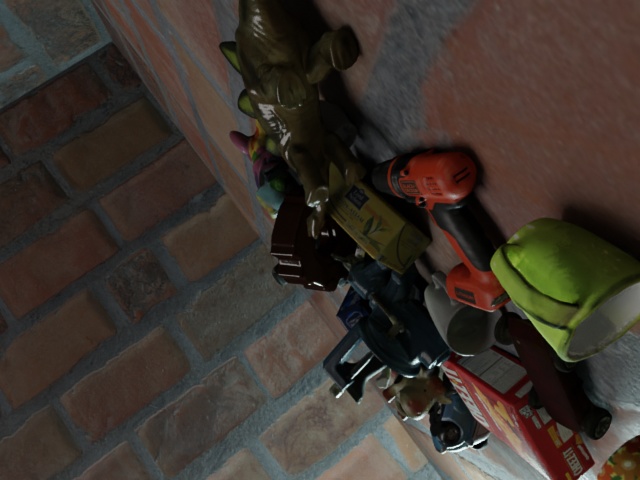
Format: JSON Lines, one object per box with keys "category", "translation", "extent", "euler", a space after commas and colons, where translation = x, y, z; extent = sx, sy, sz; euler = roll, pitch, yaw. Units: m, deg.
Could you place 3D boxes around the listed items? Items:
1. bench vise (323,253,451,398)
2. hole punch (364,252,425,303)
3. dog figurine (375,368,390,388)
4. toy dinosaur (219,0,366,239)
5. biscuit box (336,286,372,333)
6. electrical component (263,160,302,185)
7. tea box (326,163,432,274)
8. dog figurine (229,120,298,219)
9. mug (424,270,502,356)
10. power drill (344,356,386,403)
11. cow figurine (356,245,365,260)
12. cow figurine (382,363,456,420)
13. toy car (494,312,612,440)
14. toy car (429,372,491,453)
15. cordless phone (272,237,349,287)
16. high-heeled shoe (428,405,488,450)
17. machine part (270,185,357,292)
{"category": "bench vise", "translation": [0.077, 0.141, 0.835], "extent": [0.224, 0.240, 0.129], "euler": [43, -161, 14]}
{"category": "hole punch", "translation": [0.128, 0.076, 0.951], "extent": [0.142, 0.092, 0.116], "euler": [69, -175, -65]}
{"category": "dog figurine", "translation": [0.179, 0.221, 1.188], "extent": [0.121, 0.172, 0.191], "euler": [18, -161, -2]}
{"category": "toy dinosaur", "translation": [-0.049, -0.205, 0.644], "extent": [0.199, 0.105, 0.470], "euler": [37, 145, 47]}
{"category": "biscuit box", "translation": [0.088, 0.126, 1.077], "extent": [0.062, 0.059, 0.203], "euler": [55, -162, -4]}
{"category": "electrical component", "translation": [-0.030, -0.120, 0.867], "extent": [0.048, 0.119, 0.074], "euler": [52, 167, 12]}
{"category": "tea box", "translation": [0.067, -0.036, 0.770], "extent": [0.170, 0.068, 0.098], "euler": [45, -169, 34]}
{"category": "dog figurine", "translation": [-0.103, -0.155, 1.087], "extent": [0.219, 0.108, 0.191], "euler": [56, -172, 6]}
{"category": "mug", "translation": [0.178, 0.086, 0.724], "extent": [0.109, 0.081, 0.107], "euler": [51, -178, -23]}
{"category": "power drill", "translation": [0.128, 0.199, 0.964], "extent": [0.086, 0.207, 0.232], "euler": [48, -178, 7]}
{"category": "cow figurine", "translation": [0.067, 0.016, 1.026], "extent": [0.098, 0.068, 0.167], "euler": [48, 174, -4]}
{"category": "cow figurine", "translation": [0.182, 0.262, 0.976], "extent": [0.085, 0.127, 0.195], "euler": [48, -160, 3]}
{"category": "toy car", "translation": [0.266, 0.150, 0.609], "extent": [0.089, 0.053, 0.202], "euler": [24, 153, 56]}
{"category": "toy car", "translation": [0.268, 0.315, 0.989], "extent": [0.103, 0.161, 0.109], "euler": [18, 176, 0]}
{"category": "cordless phone", "translation": [-0.003, 0.057, 1.153], "extent": [0.089, 0.184, 0.146], "euler": [29, 153, 57]}
{"category": "high-heeled shoe", "translation": [0.267, 0.373, 1.211], "extent": [0.249, 0.086, 0.145], "euler": [36, -172, 3]}
{"category": "machine part", "translation": [-0.002, -0.003, 0.873], "extent": [0.056, 0.179, 0.179], "euler": [4, 135, 41]}
